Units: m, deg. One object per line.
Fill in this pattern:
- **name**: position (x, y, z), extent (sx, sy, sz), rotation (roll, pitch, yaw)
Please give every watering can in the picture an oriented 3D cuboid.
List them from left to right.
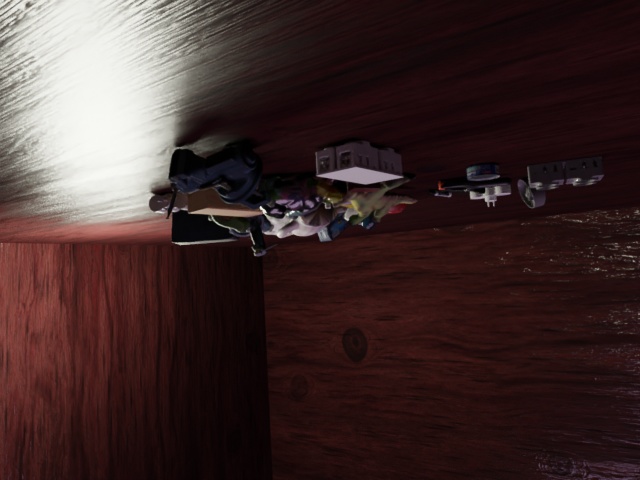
- **watering can**: position (0.006, -0.094, 1.862), extent (0.351, 0.104, 0.221), rotation (-24, 174, -25)

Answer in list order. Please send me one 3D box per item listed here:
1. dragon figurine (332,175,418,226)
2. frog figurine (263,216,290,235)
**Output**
- **dragon figurine**: position (0.195, -0.136, 1.542), extent (0.412, 0.123, 0.240), rotation (-11, 172, -30)
- **frog figurine**: position (-0.160, -0.074, 1.904), extent (0.136, 0.123, 0.160), rotation (21, 175, -28)
